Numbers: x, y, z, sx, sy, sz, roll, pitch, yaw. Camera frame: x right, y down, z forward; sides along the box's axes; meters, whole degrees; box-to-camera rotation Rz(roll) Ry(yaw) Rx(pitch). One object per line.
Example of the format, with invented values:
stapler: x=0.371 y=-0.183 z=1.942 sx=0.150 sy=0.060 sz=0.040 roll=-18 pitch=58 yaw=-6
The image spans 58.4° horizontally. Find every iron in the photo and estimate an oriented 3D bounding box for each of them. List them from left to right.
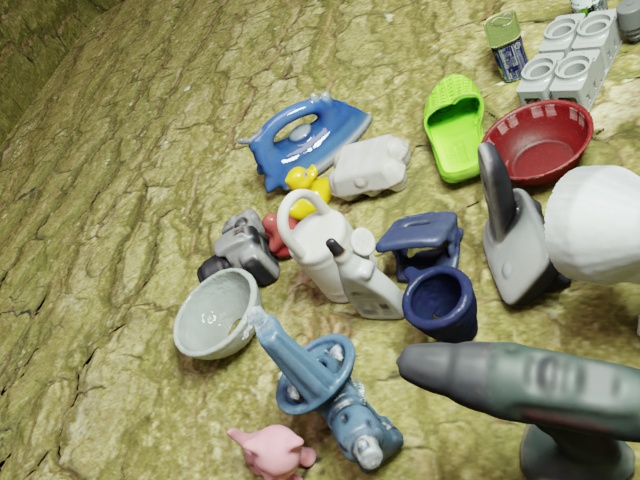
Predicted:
iron: x=-0.032 y=-0.214 z=1.128 sx=0.258 sy=0.142 sz=0.118 roll=-36 pitch=40 yaw=4

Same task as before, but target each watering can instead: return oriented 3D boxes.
watering can: x=0.009 y=0.001 z=0.854 sx=0.172 sy=0.195 sz=0.101 roll=-13 pitch=46 yaw=28

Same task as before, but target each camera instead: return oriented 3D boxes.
camera: x=-0.157 y=0.026 z=1.032 sx=0.136 sy=0.101 sz=0.143 roll=-30 pitch=40 yaw=11

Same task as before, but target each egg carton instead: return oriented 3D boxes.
egg carton: x=0.086 y=-0.124 z=1.010 sx=0.150 sy=0.070 sz=0.107 roll=-10 pitch=48 yaw=31

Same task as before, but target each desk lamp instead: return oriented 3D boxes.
desk lamp: x=0.343 y=0.027 z=0.557 sx=0.202 sy=0.214 sz=0.118 roll=23 pitch=69 yaw=47

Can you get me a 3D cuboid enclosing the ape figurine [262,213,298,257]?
ape figurine: x=-0.068 y=-0.015 z=1.009 sx=0.075 sy=0.092 sz=0.078 roll=17 pitch=65 yaw=45

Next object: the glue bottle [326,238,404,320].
glue bottle: x=0.055 y=0.052 z=0.788 sx=0.077 sy=0.174 sz=0.037 roll=-3 pitch=52 yaw=36

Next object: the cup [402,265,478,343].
cup: x=0.156 y=0.088 z=0.738 sx=0.092 sy=0.095 sz=0.117 roll=-41 pitch=40 yaw=-2

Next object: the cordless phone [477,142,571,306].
cordless phone: x=0.233 y=-0.021 z=0.709 sx=0.094 sy=0.186 sz=0.147 roll=-25 pitch=42 yaw=16

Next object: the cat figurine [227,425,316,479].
cat figurine: x=-0.065 y=0.266 z=0.724 sx=0.127 sy=0.118 sz=0.067 roll=6 pitch=58 yaw=41

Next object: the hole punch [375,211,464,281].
hole punch: x=0.144 y=-0.003 z=0.835 sx=0.108 sy=0.091 sz=0.101 roll=-8 pitch=49 yaw=33

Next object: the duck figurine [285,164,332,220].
duck figurine: x=-0.033 y=-0.094 z=1.061 sx=0.104 sy=0.086 sz=0.077 roll=-42 pitch=40 yaw=-3

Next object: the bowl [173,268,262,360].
bowl: x=-0.156 y=0.134 z=0.951 sx=0.167 sy=0.075 sz=0.167 roll=-21 pitch=43 yaw=21

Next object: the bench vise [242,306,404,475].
bench vise: x=0.008 y=0.166 z=0.681 sx=0.206 sy=0.220 sz=0.121 roll=21 pitch=68 yaw=46

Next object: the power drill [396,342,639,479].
power drill: x=0.209 y=0.164 z=0.537 sx=0.228 sy=0.209 sz=0.076 roll=-4 pitch=51 yaw=35
